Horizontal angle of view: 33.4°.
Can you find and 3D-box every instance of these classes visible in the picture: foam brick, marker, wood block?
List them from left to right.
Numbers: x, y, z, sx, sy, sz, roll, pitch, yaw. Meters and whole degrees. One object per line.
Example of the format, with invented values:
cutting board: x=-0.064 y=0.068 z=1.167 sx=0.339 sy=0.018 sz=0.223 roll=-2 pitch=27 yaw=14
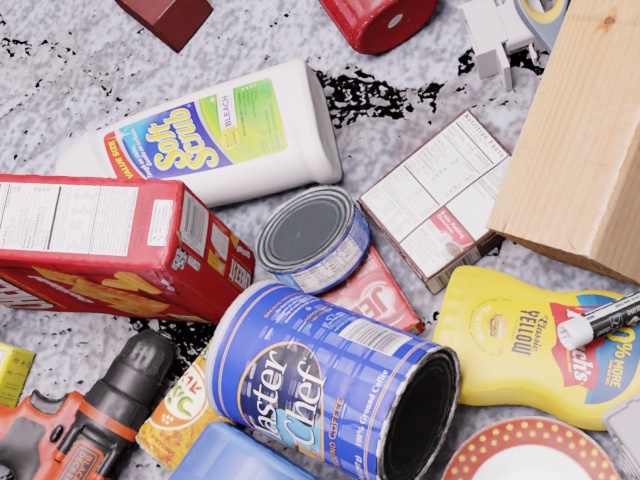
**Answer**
foam brick: x=-0.140 y=-0.210 z=0.913 sx=0.078 sy=0.053 sz=0.051 roll=41 pitch=87 yaw=22
wood block: x=0.205 y=-0.083 z=0.728 sx=0.091 sy=0.090 sz=0.206 roll=21 pitch=89 yaw=46
marker: x=0.212 y=0.043 z=0.706 sx=0.121 sy=0.020 sz=0.020 roll=-21 pitch=67 yaw=-17

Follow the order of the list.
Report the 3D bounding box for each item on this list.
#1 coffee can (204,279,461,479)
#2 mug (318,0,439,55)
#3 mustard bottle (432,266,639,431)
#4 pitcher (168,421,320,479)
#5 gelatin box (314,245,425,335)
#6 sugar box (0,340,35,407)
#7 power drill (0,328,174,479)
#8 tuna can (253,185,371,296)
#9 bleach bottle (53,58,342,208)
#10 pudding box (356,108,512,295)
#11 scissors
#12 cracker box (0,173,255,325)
coffee can: x=0.008 y=0.096 z=0.713 sx=0.140 sy=0.102 sz=0.103 roll=19 pitch=80 yaw=30
mug: x=0.050 y=-0.206 z=0.845 sx=0.117 sy=0.093 sz=0.081 roll=-25 pitch=72 yaw=-20
mustard bottle: x=0.176 y=0.079 z=0.733 sx=0.192 sy=0.058 sz=0.096 roll=10 pitch=64 yaw=18
pitcher: x=-0.087 y=0.252 z=0.716 sx=0.149 sy=0.145 sz=0.243 roll=28 pitch=80 yaw=24
gelatin box: x=0.022 y=0.058 z=0.799 sx=0.089 sy=0.030 sz=0.073 roll=-33 pitch=68 yaw=5
sugar box: x=-0.305 y=0.158 z=0.855 sx=0.093 sy=0.048 sz=0.176 roll=16 pitch=82 yaw=17
power drill: x=-0.225 y=0.115 z=0.806 sx=0.187 sy=0.057 sz=0.184 roll=31 pitch=79 yaw=-2
tuna can: x=-0.005 y=0.001 z=0.802 sx=0.086 sy=0.033 sz=0.086 roll=-23 pitch=38 yaw=19
bleach bottle: x=-0.115 y=-0.061 z=0.858 sx=0.251 sy=0.068 sz=0.102 roll=-17 pitch=69 yaw=13
pudding box: x=0.098 y=-0.030 z=0.800 sx=0.113 sy=0.039 sz=0.090 roll=-38 pitch=67 yaw=0
scissors: x=0.168 y=-0.125 z=0.788 sx=0.096 sy=0.016 sz=0.202 roll=20 pitch=92 yaw=-2
cracker box: x=-0.175 y=0.011 z=0.798 sx=0.214 sy=0.164 sz=0.072 roll=2 pitch=73 yaw=16
